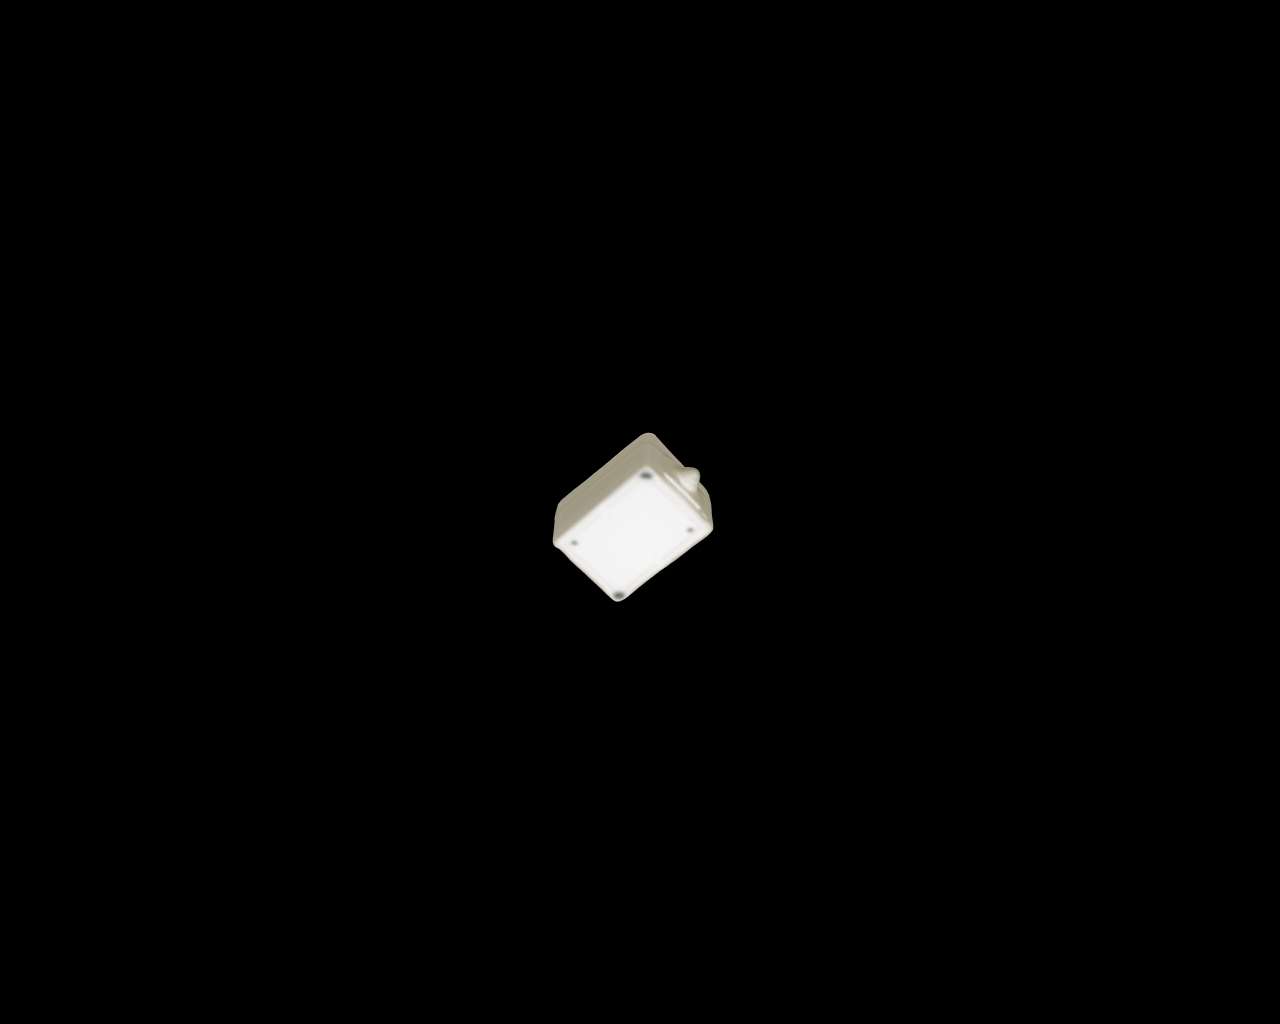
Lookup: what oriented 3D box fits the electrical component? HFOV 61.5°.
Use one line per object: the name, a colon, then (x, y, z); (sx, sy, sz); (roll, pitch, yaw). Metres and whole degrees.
electrical component: (0.001, -0.003, 0.650); (0.096, 0.061, 0.061); (-38, 22, 18)
